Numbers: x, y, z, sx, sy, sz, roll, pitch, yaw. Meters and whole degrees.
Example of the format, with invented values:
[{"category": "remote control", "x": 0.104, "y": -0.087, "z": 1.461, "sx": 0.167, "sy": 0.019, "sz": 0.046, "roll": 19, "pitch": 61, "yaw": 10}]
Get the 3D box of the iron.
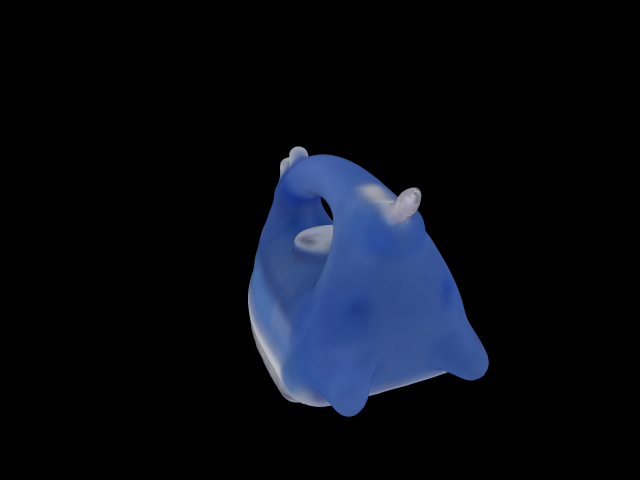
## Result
[{"category": "iron", "x": 0.004, "y": 0.001, "z": 0.400, "sx": 0.119, "sy": 0.141, "sz": 0.257, "roll": -9, "pitch": 24, "yaw": -21}]
